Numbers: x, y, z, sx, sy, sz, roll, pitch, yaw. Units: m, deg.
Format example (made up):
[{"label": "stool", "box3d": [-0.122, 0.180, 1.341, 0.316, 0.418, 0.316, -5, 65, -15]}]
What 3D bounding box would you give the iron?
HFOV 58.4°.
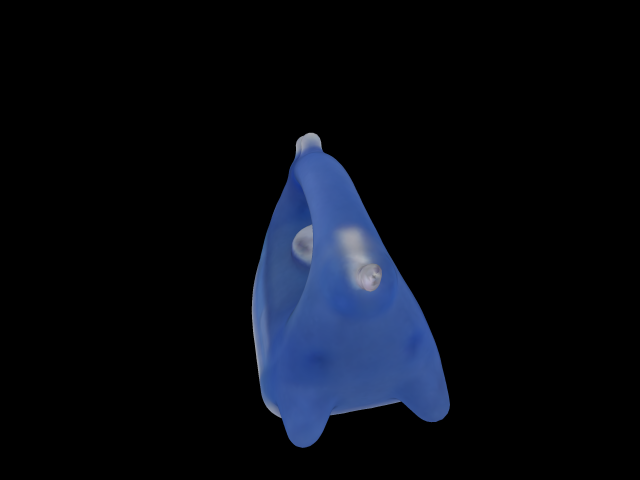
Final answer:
[{"label": "iron", "box3d": [0.004, 0.001, 0.400, 0.119, 0.141, 0.257, -8, 39, -10]}]
